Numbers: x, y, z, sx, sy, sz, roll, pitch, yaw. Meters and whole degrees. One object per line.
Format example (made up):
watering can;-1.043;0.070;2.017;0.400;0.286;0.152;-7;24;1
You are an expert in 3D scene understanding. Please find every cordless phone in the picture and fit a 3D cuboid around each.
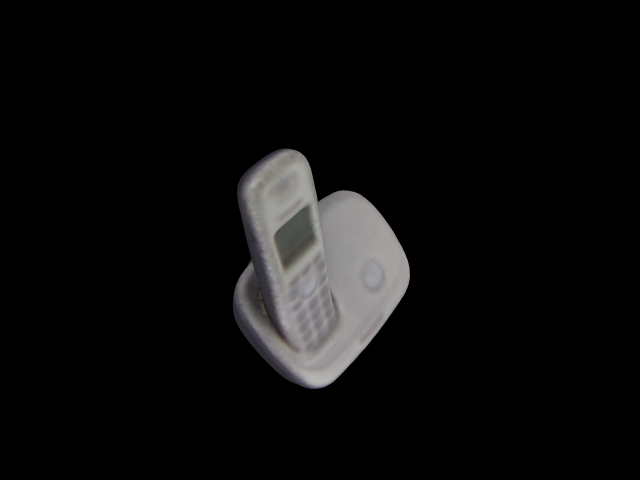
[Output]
cordless phone;0.004;0.001;0.400;0.094;0.185;0.148;27;53;23
